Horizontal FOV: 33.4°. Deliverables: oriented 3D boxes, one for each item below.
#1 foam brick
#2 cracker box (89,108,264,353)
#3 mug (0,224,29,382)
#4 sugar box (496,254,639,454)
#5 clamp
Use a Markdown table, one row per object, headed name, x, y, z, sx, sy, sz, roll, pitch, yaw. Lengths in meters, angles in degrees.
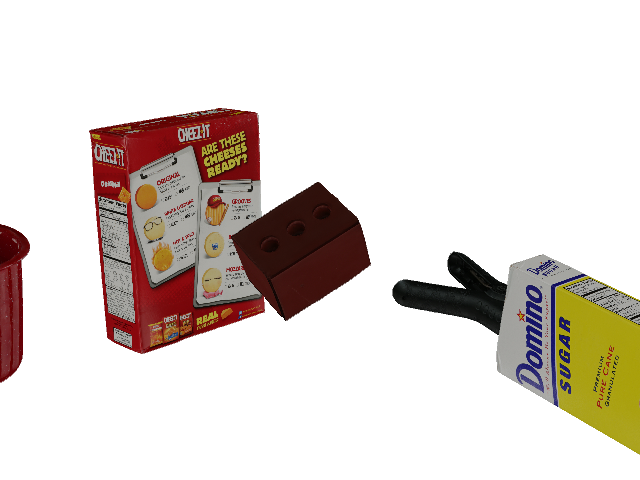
| name | x | y | z | sx | sy | sz | roll | pitch | yaw |
| --- | --- | --- | --- | --- | --- | --- | --- | --- | --- |
| foam brick | -0.012 | 0.007 | 0.750 | 0.078 | 0.051 | 0.053 | -33 | 50 | -14 |
| cracker box | -0.138 | -0.014 | 1.059 | 0.072 | 0.214 | 0.163 | 13 | 21 | 43 |
| mug | -0.231 | 0.044 | 0.641 | 0.093 | 0.081 | 0.117 | 20 | 26 | 35 |
| sugar box | 0.204 | 0.085 | 0.748 | 0.048 | 0.093 | 0.176 | -16 | 30 | -39 |
| clamp | 0.165 | 0.055 | 0.997 | 0.172 | 0.039 | 0.120 | 20 | 32 | 21 |
